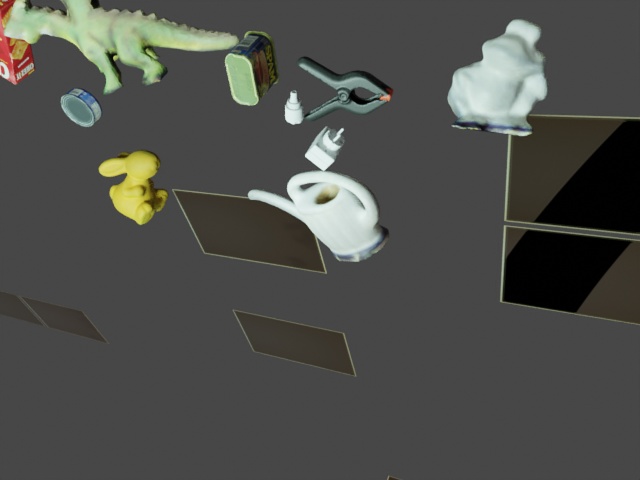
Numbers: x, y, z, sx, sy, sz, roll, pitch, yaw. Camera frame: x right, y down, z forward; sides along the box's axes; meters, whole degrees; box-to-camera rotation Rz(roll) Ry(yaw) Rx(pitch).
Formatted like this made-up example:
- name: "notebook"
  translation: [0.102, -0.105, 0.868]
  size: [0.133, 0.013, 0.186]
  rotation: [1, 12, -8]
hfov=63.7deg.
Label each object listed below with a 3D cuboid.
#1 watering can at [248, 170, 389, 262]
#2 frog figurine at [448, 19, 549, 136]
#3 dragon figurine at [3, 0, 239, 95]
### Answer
- name: "watering can"
  translation: [0.003, -0.055, 1.094]
  size: [0.347, 0.106, 0.221]
  rotation: [-2, 135, 49]
- name: "frog figurine"
  translation: [0.264, -0.238, 0.757]
  size: [0.138, 0.123, 0.158]
  rotation: [14, 104, 28]
- name: "dragon figurine"
  translation: [-0.368, -0.400, 0.905]
  size: [0.409, 0.125, 0.237]
  rotation: [-11, 133, 15]
